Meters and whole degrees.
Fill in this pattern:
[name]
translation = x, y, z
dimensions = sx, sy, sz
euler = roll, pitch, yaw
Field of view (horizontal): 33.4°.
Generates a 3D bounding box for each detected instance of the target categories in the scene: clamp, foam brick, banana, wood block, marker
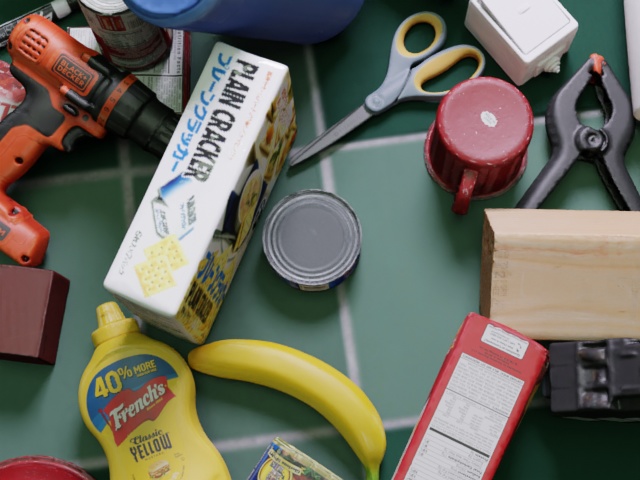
[clamp]
translation = 0.244, -0.075, 0.933
dimensions = 0.120, 0.039, 0.171
euler = 17, 80, -3
[foam brick]
translation = -0.252, 0.064, 0.914
dimensions = 0.051, 0.053, 0.078
euler = 7, 76, 4
[banana]
translation = -0.017, 0.130, 0.895
dimensions = 0.198, 0.037, 0.069
euler = 34, 80, 10
[wood block]
translation = 0.238, 0.028, 0.867
dimensions = 0.206, 0.091, 0.090
euler = 1, 104, 3
[marker]
translation = -0.264, -0.207, 0.998
dimensions = 0.121, 0.020, 0.020
euler = -27, 77, -4

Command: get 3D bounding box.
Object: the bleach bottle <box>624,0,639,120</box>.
[bleach bottle]
translation = 0.320, -0.224, 0.950
dimensions = 0.102, 0.068, 0.251
euler = 8, 70, -18

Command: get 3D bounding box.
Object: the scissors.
[scissors]
translation = 0.050, -0.143, 0.969
dimensions = 0.201, 0.016, 0.096
euler = -21, 75, -3

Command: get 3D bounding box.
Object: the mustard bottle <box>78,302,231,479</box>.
[mustard bottle]
translation = -0.147, 0.142, 0.887
dimensions = 0.096, 0.058, 0.192
euler = -22, 76, -2

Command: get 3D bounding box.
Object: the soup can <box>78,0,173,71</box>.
[soup can]
translation = -0.166, -0.196, 0.909
dimensions = 0.068, 0.102, 0.068
euler = -1, 73, 1

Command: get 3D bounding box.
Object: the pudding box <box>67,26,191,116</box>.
[pudding box]
translation = -0.174, -0.148, 0.970
dimensions = 0.113, 0.039, 0.090
euler = 0, 75, 1

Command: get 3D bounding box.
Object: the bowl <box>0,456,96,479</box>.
[bowl]
translation = -0.243, 0.256, 0.866
dimensions = 0.162, 0.055, 0.162
euler = -1, 76, 3

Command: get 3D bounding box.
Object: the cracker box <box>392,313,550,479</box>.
[cracker box]
translation = 0.097, 0.176, 0.813
dimensions = 0.072, 0.164, 0.213
euler = 24, 78, 10

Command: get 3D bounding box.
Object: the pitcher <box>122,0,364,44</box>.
[pitcher]
translation = -0.054, -0.232, 0.864
dimensions = 0.145, 0.242, 0.149
euler = 19, 107, 20

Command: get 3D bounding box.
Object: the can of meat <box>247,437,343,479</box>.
[can of meat]
translation = -0.018, 0.220, 0.861
dimensions = 0.102, 0.057, 0.084
euler = 32, 81, 10

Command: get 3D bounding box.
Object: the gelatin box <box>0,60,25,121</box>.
[gelatin box]
translation = -0.286, -0.122, 0.973
dimensions = 0.089, 0.030, 0.073
euler = 21, 79, 8

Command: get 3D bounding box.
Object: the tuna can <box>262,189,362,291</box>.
[tuna can]
translation = -0.006, 0.001, 0.927
dimensions = 0.086, 0.034, 0.086
euler = -1, 76, 3

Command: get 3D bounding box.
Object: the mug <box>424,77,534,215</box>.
[mug]
translation = 0.134, -0.078, 0.915
dimensions = 0.093, 0.081, 0.117
euler = 18, 78, 7

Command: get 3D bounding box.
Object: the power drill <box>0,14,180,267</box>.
[power drill]
translation = -0.222, -0.072, 0.919
dimensions = 0.184, 0.057, 0.188
euler = 36, 94, 0
